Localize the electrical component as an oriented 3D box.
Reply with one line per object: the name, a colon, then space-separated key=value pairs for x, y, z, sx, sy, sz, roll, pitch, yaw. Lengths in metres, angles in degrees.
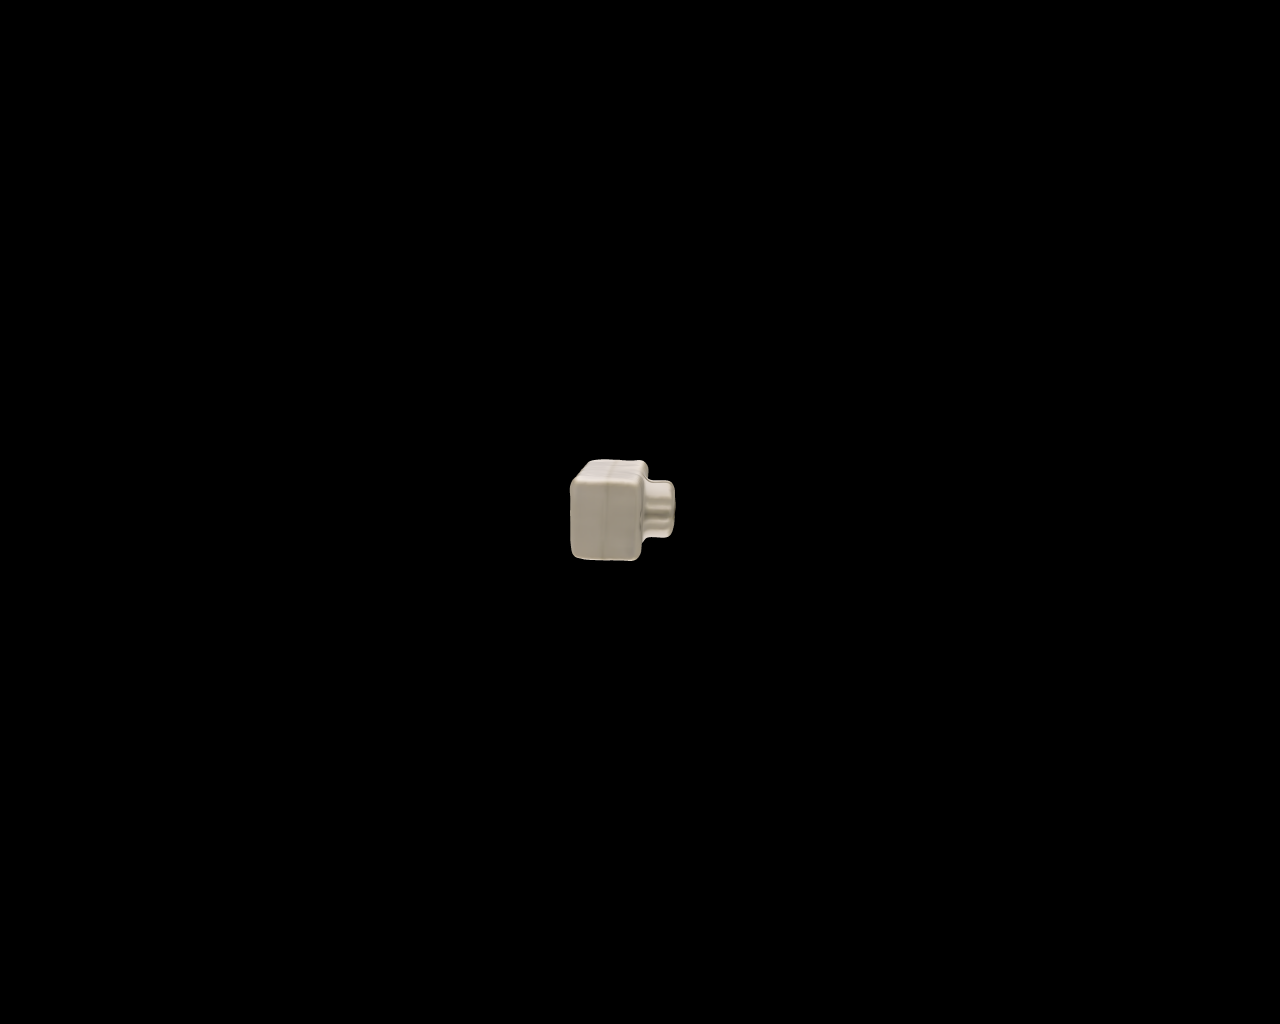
electrical component: x=0.001 y=-0.003 z=0.650 sx=0.076 sy=0.047 sz=0.083 roll=1 pitch=11 yaw=4
